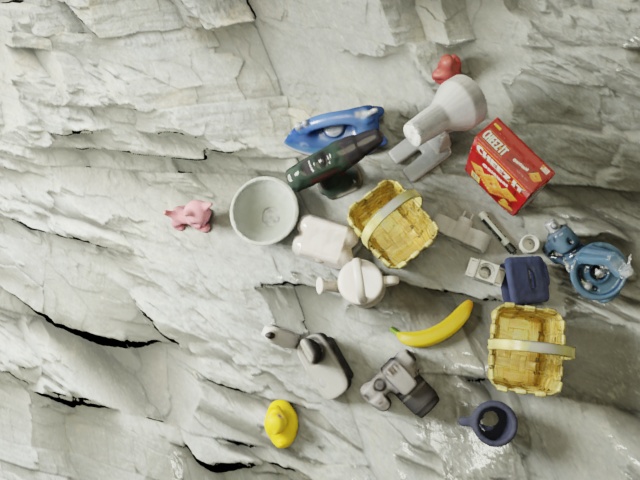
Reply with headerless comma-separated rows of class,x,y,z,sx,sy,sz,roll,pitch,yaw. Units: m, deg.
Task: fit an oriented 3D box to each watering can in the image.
watering can,0.082,0.096,1.249,0.173,0.194,0.101,-27,77,3

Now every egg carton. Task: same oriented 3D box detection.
egg carton,0.012,0.005,1.340,0.150,0.069,0.107,15,82,11

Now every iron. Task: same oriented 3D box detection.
iron,0.026,-0.265,1.351,0.258,0.141,0.118,-7,79,7

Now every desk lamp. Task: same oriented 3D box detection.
desk lamp,0.259,-0.246,1.276,0.203,0.214,0.118,-38,76,0

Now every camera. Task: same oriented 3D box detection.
camera,0.179,0.328,1.240,0.143,0.101,0.136,-45,77,-1

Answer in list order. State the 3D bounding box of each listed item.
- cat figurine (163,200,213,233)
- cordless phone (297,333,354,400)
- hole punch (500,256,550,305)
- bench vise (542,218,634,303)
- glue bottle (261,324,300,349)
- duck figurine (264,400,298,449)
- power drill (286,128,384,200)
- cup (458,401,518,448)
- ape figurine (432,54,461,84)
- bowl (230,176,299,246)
cat figurine,-0.312,-0.062,1.376,0.127,0.118,0.067,2,80,9
cordless phone,0.002,0.272,1.233,0.094,0.185,0.147,-35,76,1
hole punch,0.449,0.086,1.249,0.101,0.091,0.109,-8,79,7
bench vise,0.544,0.043,1.177,0.207,0.220,0.121,31,86,13
glue bottle,-0.096,0.212,1.265,0.078,0.173,0.037,22,84,12
duck figurine,-0.092,0.412,1.273,0.077,0.086,0.104,-10,78,7
power drill,0.041,-0.165,1.296,0.229,0.208,0.075,-24,77,4
cup,0.349,0.382,1.208,0.117,0.095,0.092,0,80,9
ape figurine,0.303,-0.410,1.361,0.078,0.092,0.076,-22,77,4
bowl,-0.126,-0.063,1.370,0.167,0.075,0.167,-1,79,8
